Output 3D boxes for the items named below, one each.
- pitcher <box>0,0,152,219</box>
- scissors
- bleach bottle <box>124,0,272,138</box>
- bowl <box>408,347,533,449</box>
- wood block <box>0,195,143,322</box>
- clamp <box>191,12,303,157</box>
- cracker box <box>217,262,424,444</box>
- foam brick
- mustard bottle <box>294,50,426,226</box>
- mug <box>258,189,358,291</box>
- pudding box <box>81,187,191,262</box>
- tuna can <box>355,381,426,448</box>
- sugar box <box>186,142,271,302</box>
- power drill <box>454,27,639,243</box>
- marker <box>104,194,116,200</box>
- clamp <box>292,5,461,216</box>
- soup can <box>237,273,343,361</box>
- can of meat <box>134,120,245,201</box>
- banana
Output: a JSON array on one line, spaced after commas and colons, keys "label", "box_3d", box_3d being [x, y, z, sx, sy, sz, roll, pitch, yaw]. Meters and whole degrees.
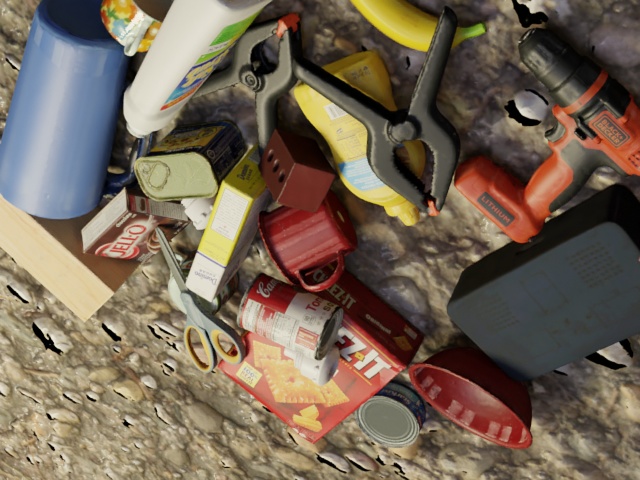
[{"label": "pitcher", "box_3d": [-0.278, -0.151, 1.217, 0.145, 0.149, 0.243, 39, 130, 17]}, {"label": "scissors", "box_3d": [-0.142, 0.078, 1.296, 0.096, 0.016, 0.202, 8, 121, 28]}, {"label": "bleach bottle", "box_3d": [-0.139, -0.192, 1.114, 0.068, 0.102, 0.251, 48, 137, 4]}, {"label": "bowl", "box_3d": [0.184, 0.172, 1.227, 0.162, 0.055, 0.162, 31, 159, 13]}, {"label": "wood block", "box_3d": [-0.335, -0.008, 1.361, 0.206, 0.090, 0.090, 44, 132, -8]}, {"label": "clamp", "box_3d": [-0.061, -0.166, 1.142, 0.120, 0.039, 0.172, 42, 135, -6]}, {"label": "cracker box", "box_3d": [-0.004, 0.139, 1.311, 0.164, 0.072, 0.214, 40, 131, -4]}, {"label": "foam brick", "box_3d": [-0.026, -0.074, 1.139, 0.051, 0.078, 0.053, 14, 117, -29]}, {"label": "mustard bottle", "box_3d": [0.057, -0.097, 1.119, 0.096, 0.058, 0.191, -18, 114, 29]}, {"label": "mug", "box_3d": [-0.008, 0.001, 1.183, 0.081, 0.117, 0.093, -27, 147, 14]}, {"label": "pudding box", "box_3d": [-0.226, -0.017, 1.302, 0.089, 0.039, 0.114, 9, 144, -39]}, {"label": "tuna can", "box_3d": [0.089, 0.220, 1.347, 0.086, 0.033, 0.086, 14, 128, 18]}, {"label": "sugar box", "box_3d": [-0.100, -0.019, 1.232, 0.048, 0.093, 0.176, 32, 131, 4]}, {"label": "power drill", "box_3d": [0.218, -0.095, 1.040, 0.184, 0.057, 0.188, 42, 131, -7]}, {"label": "marker", "box_3d": [-0.276, -0.068, 1.336, 0.121, 0.020, 0.020, 28, 131, 6]}, {"label": "clamp", "box_3d": [0.071, -0.116, 1.053, 0.165, 0.036, 0.210, -9, 119, 15]}, {"label": "soup can", "box_3d": [-0.033, 0.087, 1.202, 0.102, 0.068, 0.068, 23, 130, 15]}, {"label": "can of meat", "box_3d": [-0.145, -0.091, 1.209, 0.102, 0.083, 0.057, -3, 122, 28]}, {"label": "banana", "box_3d": [0.065, -0.241, 1.030, 0.198, 0.037, 0.070, 37, 111, -4]}]
